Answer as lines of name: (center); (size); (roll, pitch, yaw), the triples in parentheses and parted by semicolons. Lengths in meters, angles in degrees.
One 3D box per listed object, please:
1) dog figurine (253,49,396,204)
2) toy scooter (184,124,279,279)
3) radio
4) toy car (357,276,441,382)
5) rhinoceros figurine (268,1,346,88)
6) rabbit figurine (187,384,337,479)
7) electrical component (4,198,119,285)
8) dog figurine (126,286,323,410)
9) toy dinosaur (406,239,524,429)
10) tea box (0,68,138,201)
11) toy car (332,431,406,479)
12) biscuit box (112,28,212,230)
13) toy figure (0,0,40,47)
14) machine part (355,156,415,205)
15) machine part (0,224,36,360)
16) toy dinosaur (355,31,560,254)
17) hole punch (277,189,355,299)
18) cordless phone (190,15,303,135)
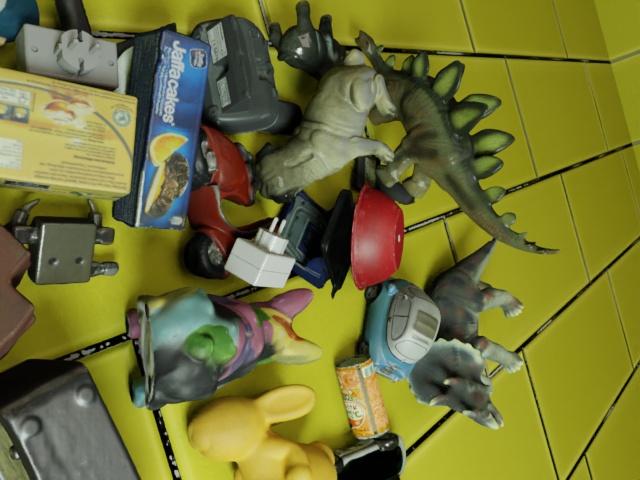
dog figurine: (-0.007, -0.150, 0.714); (0.190, 0.121, 0.172); (-21, 107, -30)
toy scooter: (-0.107, -0.047, 0.651); (0.135, 0.075, 0.183); (-6, 88, -45)
radio: (-0.206, 0.214, 0.446); (0.073, 0.131, 0.229); (-32, 103, -46)
toy car: (0.127, 0.127, 0.812); (0.109, 0.103, 0.161); (31, 59, -22)
rhinoceros figurine: (0.004, -0.271, 0.797); (0.190, 0.073, 0.112); (4, 61, -60)
rabbit figurine: (-0.062, 0.234, 0.601); (0.173, 0.122, 0.162); (41, 58, -7)
electrical component: (-0.249, 0.001, 0.522); (0.102, 0.045, 0.078); (-8, 114, -43)
dog figurine: (-0.086, 0.101, 0.570); (0.219, 0.191, 0.108); (-6, 78, -30)
toy dinosaur: (0.243, 0.134, 0.928); (0.192, 0.131, 0.405); (24, 52, -22)
tea box: (-0.260, -0.095, 0.486); (0.169, 0.068, 0.098); (8, 84, -33)
toy car: (0.048, 0.315, 0.729); (0.201, 0.056, 0.073); (-1, 87, -44)
biscuit box: (-0.168, -0.114, 0.569); (0.059, 0.063, 0.202); (3, 99, -44)
toy figure: (-0.336, -0.203, 0.476); (0.064, 0.057, 0.154); (42, 42, 22)
machine part: (0.109, -0.096, 0.906); (0.139, 0.039, 0.084); (17, 60, -39)
machine part: (-0.328, 0.047, 0.368); (0.201, 0.087, 0.201); (39, 52, -11)
toy dinosaur: (0.180, -0.153, 0.822); (0.105, 0.198, 0.471); (-7, 65, -50)
hole punch: (-0.002, -0.002, 0.750); (0.115, 0.092, 0.142); (68, 33, -48)
cordless phone: (-0.082, -0.214, 0.730); (0.184, 0.089, 0.146); (-5, 82, -57)
